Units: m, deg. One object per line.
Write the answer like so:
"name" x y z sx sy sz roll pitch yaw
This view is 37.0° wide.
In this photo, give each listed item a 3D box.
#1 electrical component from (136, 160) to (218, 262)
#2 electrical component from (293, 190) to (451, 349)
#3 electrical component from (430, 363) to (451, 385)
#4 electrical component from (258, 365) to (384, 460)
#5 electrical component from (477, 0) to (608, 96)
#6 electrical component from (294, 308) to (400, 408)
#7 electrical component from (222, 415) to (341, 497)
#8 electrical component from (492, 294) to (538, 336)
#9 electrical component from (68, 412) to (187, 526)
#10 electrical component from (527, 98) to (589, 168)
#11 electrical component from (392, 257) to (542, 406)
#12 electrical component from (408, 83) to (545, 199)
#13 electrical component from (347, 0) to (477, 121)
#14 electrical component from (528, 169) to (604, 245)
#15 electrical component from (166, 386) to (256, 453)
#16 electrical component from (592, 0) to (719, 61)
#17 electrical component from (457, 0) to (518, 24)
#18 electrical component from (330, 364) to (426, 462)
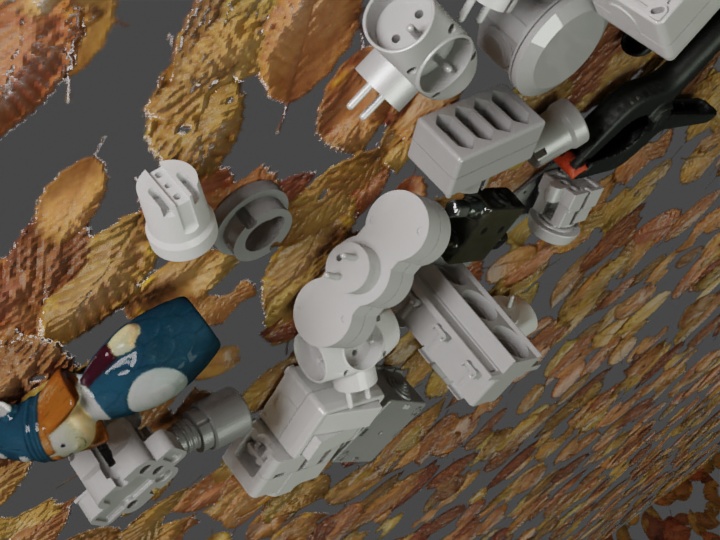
"electrical component" -0.103 -0.034 0.601 0.040 0.040 0.046 -33 148 -18
"electrical component" 0.000 0.000 0.782 0.138 0.052 0.074 -49 154 17
"electrical component" 0.091 0.061 1.010 0.066 0.047 0.076 -31 121 19
"electrical component" -0.026 0.117 0.923 0.096 0.061 0.061 -9 139 -49
"electrical component" 0.119 -0.158 0.699 0.080 0.051 0.080 -32 153 -18
"electrical component" -0.007 0.074 0.875 0.077 0.044 0.079 -24 112 -33
"electrical component" -0.069 0.160 0.944 0.089 0.050 0.055 -6 138 -51
"electrical component" 0.138 0.051 1.070 0.077 0.043 0.079 -30 153 -23
"electrical component" -0.168 0.130 0.748 0.078 0.057 0.058 -42 155 2
"electrical component" 0.149 -0.106 0.841 0.046 0.040 0.040 -32 154 -5
"electrical component" 0.083 0.049 0.898 0.079 0.121 0.063 -4 139 -52
"electrical component" 0.079 -0.081 0.771 0.083 0.047 0.075 -26 151 -29
"electrical component" 0.024 -0.120 0.634 0.079 0.044 0.077 -46 155 9
"electrical component" 0.177 -0.056 0.942 0.066 0.048 0.055 -16 137 -43
"electrical component" -0.119 0.119 0.821 0.078 0.040 0.040 -24 150 -32
"electrical component" 0.190 -0.182 0.639 0.096 0.062 0.061 -49 152 4
"electrical component" 0.082 -0.175 0.624 0.083 0.047 0.075 -11 142 -47
"electrical component" 0.006 0.137 1.014 0.099 0.048 0.100 -47 155 13
